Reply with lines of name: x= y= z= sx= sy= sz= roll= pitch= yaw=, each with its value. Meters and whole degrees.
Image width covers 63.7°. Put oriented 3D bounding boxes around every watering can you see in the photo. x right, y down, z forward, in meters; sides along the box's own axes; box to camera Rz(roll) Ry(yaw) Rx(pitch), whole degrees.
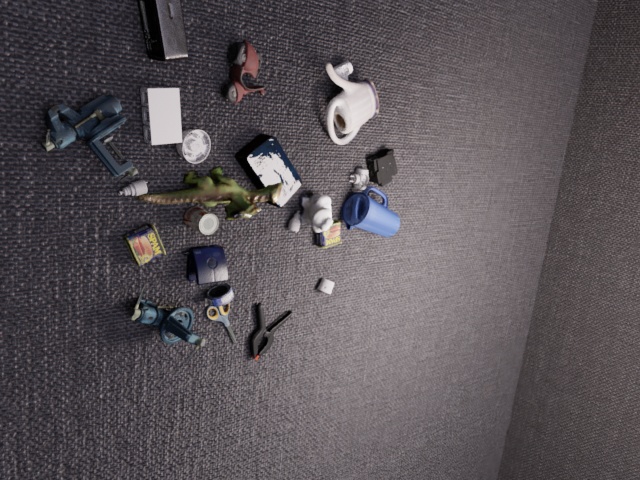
watering can: x=0.106 y=-0.491 z=1.790 sx=0.227 sy=0.105 sz=0.339 roll=-36 pitch=143 yaw=-24

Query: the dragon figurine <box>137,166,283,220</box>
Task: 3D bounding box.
dragon figurine: x=-0.291 y=-0.120 z=1.507 sx=0.414 sy=0.245 sz=0.120 roll=-19 pitch=122 yaw=-37

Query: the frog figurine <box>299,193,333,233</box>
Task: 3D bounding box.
frog figurine: x=0.006 y=-0.091 z=1.816 sx=0.122 sy=0.161 sz=0.137 roll=13 pitch=96 yaw=-44
